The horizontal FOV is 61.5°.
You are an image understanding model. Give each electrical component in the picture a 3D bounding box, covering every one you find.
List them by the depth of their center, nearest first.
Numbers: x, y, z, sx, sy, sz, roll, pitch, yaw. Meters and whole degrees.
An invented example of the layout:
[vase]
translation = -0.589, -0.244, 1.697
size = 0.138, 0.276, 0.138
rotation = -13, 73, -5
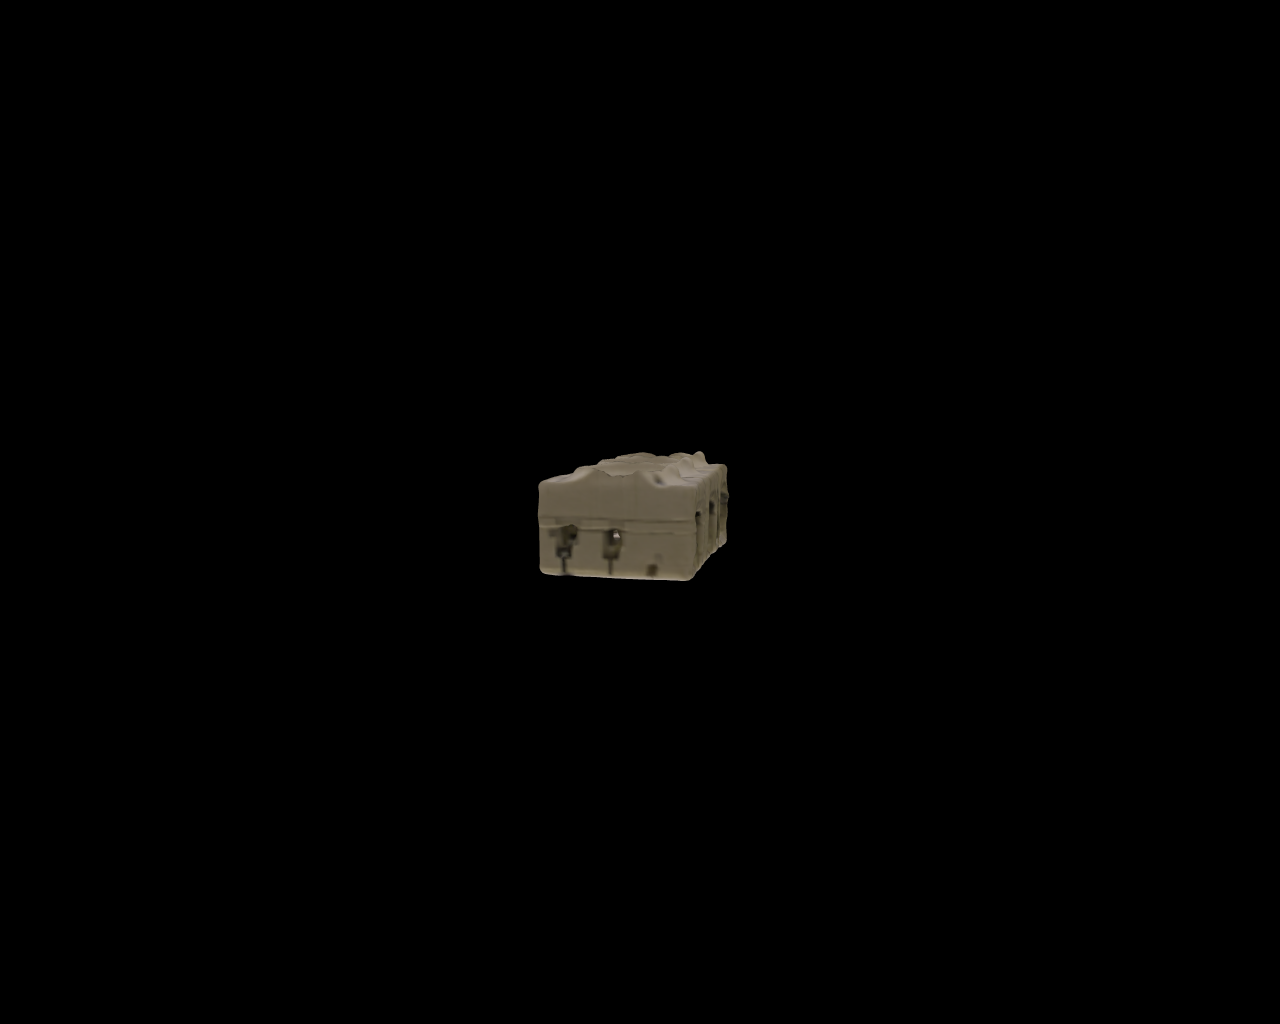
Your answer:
[electrical component]
translation = 0.001, -0.003, 0.650
size = 0.089, 0.061, 0.150
rotation = 1, 7, 11
